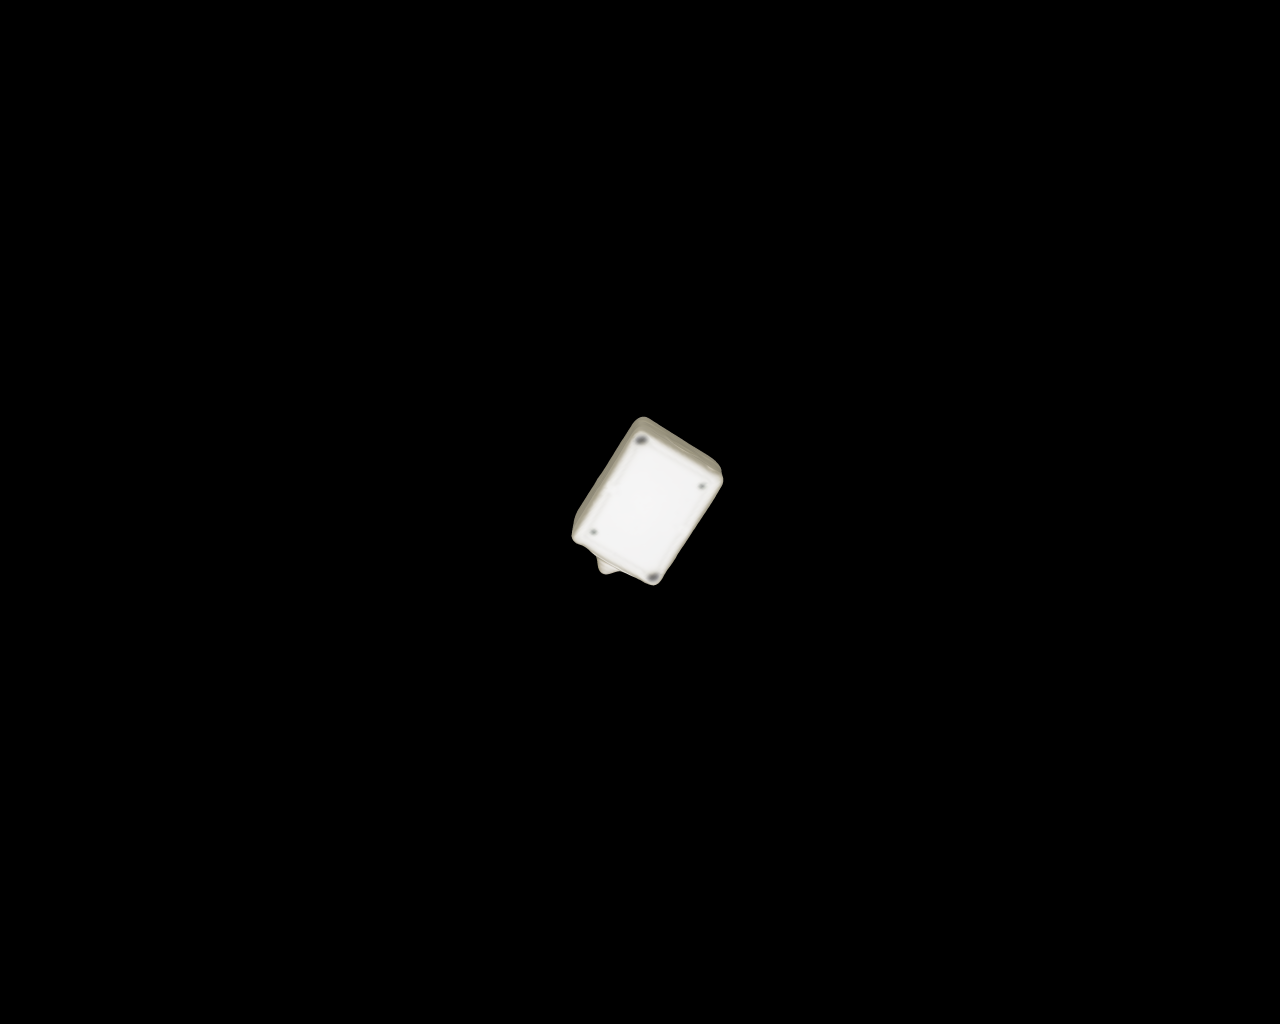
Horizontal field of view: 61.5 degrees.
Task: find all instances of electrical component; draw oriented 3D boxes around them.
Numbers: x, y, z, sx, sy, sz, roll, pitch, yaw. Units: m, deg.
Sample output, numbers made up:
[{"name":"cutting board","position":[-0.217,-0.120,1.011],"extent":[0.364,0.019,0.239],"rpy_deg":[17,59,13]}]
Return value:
[{"name":"electrical component","position":[0.001,-0.003,0.650],"extent":[0.062,0.096,0.061],"rpy_deg":[31,11,-7]}]
